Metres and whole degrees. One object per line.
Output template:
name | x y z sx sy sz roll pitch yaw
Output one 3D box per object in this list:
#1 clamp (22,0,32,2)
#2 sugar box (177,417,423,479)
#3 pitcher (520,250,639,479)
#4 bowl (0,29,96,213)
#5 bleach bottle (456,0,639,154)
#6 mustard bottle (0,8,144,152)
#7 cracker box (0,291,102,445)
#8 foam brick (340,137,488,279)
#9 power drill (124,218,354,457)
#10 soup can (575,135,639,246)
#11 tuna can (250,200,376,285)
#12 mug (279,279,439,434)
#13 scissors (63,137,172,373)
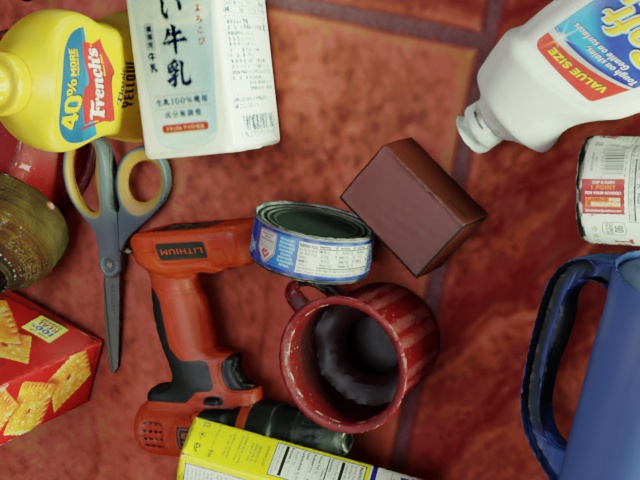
clamp | -0.203 -0.280 0.814 0.120 0.039 0.171 -13 94 16
sugar box | -0.015 0.191 0.759 0.176 0.048 0.093 13 128 4
pitcher | 0.198 0.132 0.638 0.145 0.149 0.243 10 110 -7
bowl | -0.260 -0.090 0.866 0.162 0.055 0.162 5 102 26
bleach bottle | 0.192 -0.118 0.626 0.251 0.068 0.102 -32 93 32
mustard bottle | -0.173 -0.111 0.740 0.058 0.191 0.096 16 106 24
cracker box | -0.303 0.097 0.832 0.164 0.213 0.072 25 110 21
foam brick | 0.062 -0.022 0.714 0.078 0.052 0.051 47 116 13
power drill | -0.067 0.079 0.796 0.185 0.057 0.188 -2 98 27
soup can | 0.209 -0.029 0.629 0.102 0.068 0.068 3 100 27
tuna can | -0.005 0.001 0.734 0.086 0.086 0.034 17 108 24
mug | 0.023 0.067 0.734 0.117 0.081 0.093 44 116 13
scissors | -0.150 0.009 0.849 0.096 0.016 0.202 -8 105 17
